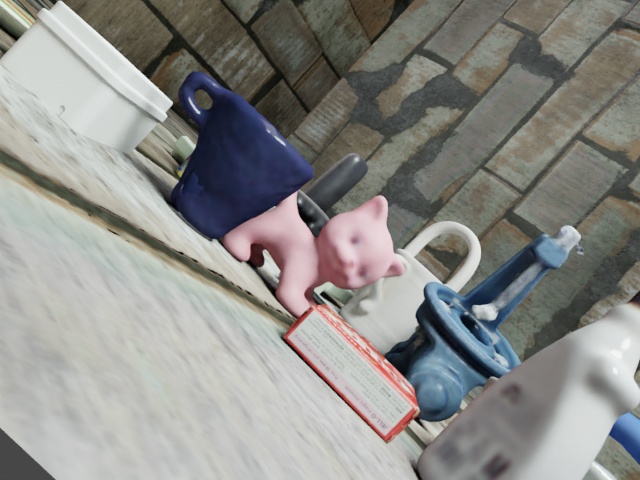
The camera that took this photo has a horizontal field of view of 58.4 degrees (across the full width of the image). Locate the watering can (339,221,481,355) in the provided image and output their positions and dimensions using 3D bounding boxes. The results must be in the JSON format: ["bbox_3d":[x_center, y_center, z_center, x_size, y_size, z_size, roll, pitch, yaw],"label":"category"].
[{"bbox_3d":[0.127,0.059,0.746,0.100,0.194,0.173,43,1,19],"label":"watering can"}]

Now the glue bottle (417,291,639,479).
[{"bbox_3d":[0.128,0.082,0.300,0.037,0.173,0.078,43,1,-12],"label":"glue bottle"}]

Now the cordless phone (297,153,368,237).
[{"bbox_3d":[-0.020,-0.074,0.833,0.094,0.185,0.148,43,1,32],"label":"cordless phone"}]

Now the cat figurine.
[{"bbox_3d":[0.004,0.002,0.474,0.127,0.117,0.067,43,1,10],"label":"cat figurine"}]

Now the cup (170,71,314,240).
[{"bbox_3d":[-0.076,-0.057,0.430,0.118,0.095,0.091,43,1,-19],"label":"cup"}]

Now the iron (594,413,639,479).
[{"bbox_3d":[0.253,0.218,0.497,0.119,0.141,0.257,43,1,-34],"label":"iron"}]

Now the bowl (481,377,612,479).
[{"bbox_3d":[0.156,0.175,0.381,0.167,0.074,0.167,43,1,0],"label":"bowl"}]

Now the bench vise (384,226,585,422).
[{"bbox_3d":[0.150,0.066,0.570,0.122,0.219,0.207,43,1,-12],"label":"bench vise"}]
